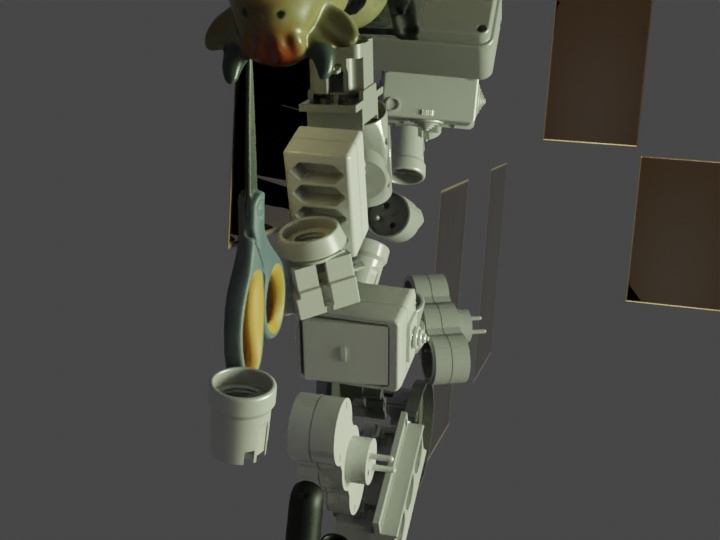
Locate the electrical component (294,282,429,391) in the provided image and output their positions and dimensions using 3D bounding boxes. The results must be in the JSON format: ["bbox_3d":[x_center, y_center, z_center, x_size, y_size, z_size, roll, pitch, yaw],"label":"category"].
[{"bbox_3d":[0.002,0.050,0.800,0.061,0.096,0.061,-59,153,-59],"label":"electrical component"}]

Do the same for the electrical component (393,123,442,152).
[{"bbox_3d":[0.062,-0.154,1.067,0.065,0.047,0.076,-69,160,-47],"label":"electrical component"}]

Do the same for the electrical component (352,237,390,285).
[{"bbox_3d":[0.000,0.000,0.894,0.040,0.040,0.046,59,44,-69],"label":"electrical component"}]

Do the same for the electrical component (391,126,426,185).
[{"bbox_3d":[0.044,-0.110,1.029,0.040,0.040,0.046,62,31,-67],"label":"electrical component"}]

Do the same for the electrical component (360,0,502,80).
[{"bbox_3d":[0.059,-0.209,0.890,0.057,0.113,0.078,75,24,-63],"label":"electrical component"}]

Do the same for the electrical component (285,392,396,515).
[{"bbox_3d":[-0.008,0.148,0.847,0.138,0.074,0.052,78,22,-52],"label":"electrical component"}]

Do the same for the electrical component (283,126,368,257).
[{"bbox_3d":[-0.018,-0.065,0.770,0.075,0.047,0.083,-66,158,-51],"label":"electrical component"}]

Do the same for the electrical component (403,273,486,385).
[{"bbox_3d":[0.096,0.060,1.139,0.052,0.074,0.138,100,-18,-45],"label":"electrical component"}]

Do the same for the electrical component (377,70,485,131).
[{"bbox_3d":[0.063,-0.174,0.956,0.048,0.100,0.099,-70,165,-86],"label":"electrical component"}]

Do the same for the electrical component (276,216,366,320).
[{"bbox_3d":[-0.030,-0.003,0.735,0.048,0.066,0.055,-131,-152,-59],"label":"electrical component"}]

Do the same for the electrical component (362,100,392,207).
[{"bbox_3d":[0.002,-0.081,0.837,0.079,0.044,0.077,-89,175,-50],"label":"electrical component"}]

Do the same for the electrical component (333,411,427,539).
[{"bbox_3d":[0.019,0.203,1.008,0.078,0.063,0.121,82,19,-46],"label":"electrical component"}]

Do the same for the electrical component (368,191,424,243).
[{"bbox_3d":[0.033,-0.048,0.999,0.081,0.043,0.043,15,81,-76],"label":"electrical component"}]

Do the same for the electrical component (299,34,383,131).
[{"bbox_3d":[-0.013,-0.136,0.775,0.081,0.042,0.063,-53,145,-66],"label":"electrical component"}]

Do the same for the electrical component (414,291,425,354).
[{"bbox_3d":[0.043,0.053,1.084,0.045,0.045,0.055,-66,158,-52],"label":"electrical component"}]

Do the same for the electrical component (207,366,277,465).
[{"bbox_3d":[-0.071,0.086,0.637,0.040,0.040,0.046,-55,154,-64],"label":"electrical component"}]
